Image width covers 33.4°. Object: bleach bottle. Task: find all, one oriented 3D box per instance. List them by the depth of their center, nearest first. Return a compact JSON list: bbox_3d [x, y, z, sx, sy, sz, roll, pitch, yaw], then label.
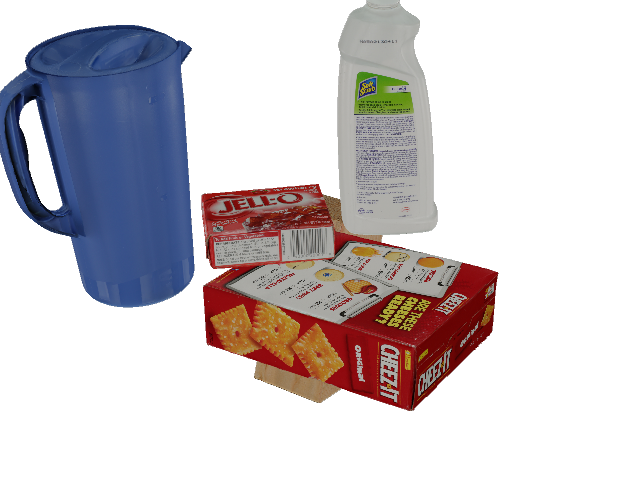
[{"bbox_3d":[0.068,-0.128,1.038,0.102,0.251,0.068,-3,31,-4],"label":"bleach bottle"}]

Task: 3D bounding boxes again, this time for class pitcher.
[{"bbox_3d":[-0.189,-0.061,0.965,0.149,0.243,0.145,0,29,6],"label":"pitcher"}]

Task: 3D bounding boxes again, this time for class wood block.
[{"bbox_3d":[-0.001,0.062,1.196,0.090,0.206,0.090,18,18,23],"label":"wood block"}]

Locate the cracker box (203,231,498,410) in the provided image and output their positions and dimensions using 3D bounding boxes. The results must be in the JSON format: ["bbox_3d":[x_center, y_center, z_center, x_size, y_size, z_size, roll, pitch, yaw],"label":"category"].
[{"bbox_3d":[0.028,0.063,0.960,0.214,0.072,0.163,15,29,30],"label":"cracker box"}]

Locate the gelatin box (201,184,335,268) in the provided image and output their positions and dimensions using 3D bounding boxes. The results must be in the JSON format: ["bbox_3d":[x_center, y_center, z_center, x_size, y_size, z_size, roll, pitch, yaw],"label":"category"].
[{"bbox_3d":[-0.039,-0.012,0.757,0.089,0.030,0.073,-5,26,-7],"label":"gelatin box"}]
